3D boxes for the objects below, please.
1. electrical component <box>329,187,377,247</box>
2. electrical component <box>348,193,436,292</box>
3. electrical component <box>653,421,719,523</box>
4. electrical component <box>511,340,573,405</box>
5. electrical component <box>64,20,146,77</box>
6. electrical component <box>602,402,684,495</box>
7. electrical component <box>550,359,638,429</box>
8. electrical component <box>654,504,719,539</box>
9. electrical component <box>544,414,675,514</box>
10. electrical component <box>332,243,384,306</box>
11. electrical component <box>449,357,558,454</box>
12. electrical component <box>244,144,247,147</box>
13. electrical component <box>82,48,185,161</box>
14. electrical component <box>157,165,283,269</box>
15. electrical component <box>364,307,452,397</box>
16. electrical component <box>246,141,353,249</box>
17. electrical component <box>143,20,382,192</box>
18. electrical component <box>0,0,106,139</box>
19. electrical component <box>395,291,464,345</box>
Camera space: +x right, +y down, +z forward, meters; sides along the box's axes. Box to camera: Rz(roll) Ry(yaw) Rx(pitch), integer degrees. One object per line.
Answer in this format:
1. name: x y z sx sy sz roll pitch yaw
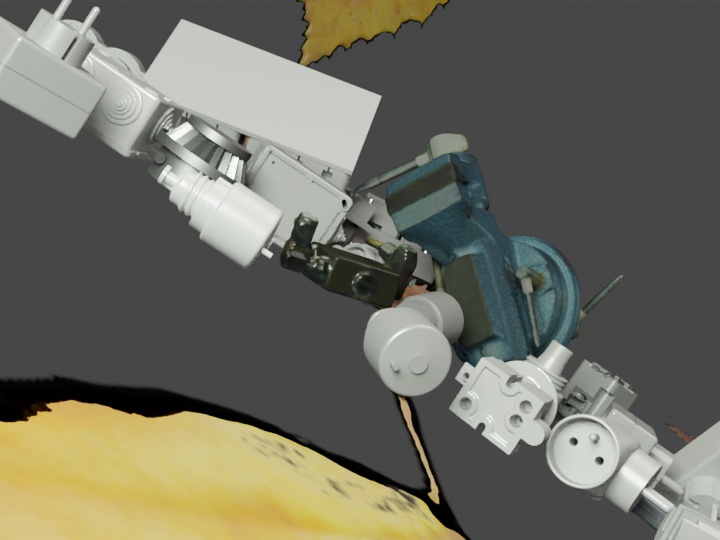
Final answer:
1. electrical component: -0.026 -0.046 0.969 0.042 0.063 0.081 33 5 -29
2. electrical component: 0.075 -0.003 1.041 0.186 0.060 0.105 25 -4 -3
3. electrical component: 0.260 0.167 0.801 0.047 0.083 0.075 34 43 -3
4. electrical component: 0.128 0.080 0.774 0.048 0.062 0.048 34 5 -3
5. electrical component: -0.221 -0.171 0.959 0.138 0.052 0.073 34 5 -8
6. electrical component: 0.204 0.139 0.787 0.076 0.047 0.083 36 5 13
7. electrical component: 0.185 0.109 0.861 0.081 0.063 0.042 29 6 -46
8. electrical component: 0.192 0.157 0.600 0.046 0.040 0.040 28 5 2
9. electrical component: 0.157 0.122 0.659 0.079 0.044 0.077 36 5 23
10. electrical component: 0.000 0.000 0.816 0.062 0.043 0.043 28 8 -43
11. electrical component: 0.089 0.078 0.637 0.066 0.048 0.055 36 13 22
12. electrical component: -0.093 -0.082 0.969 0.055 0.047 0.055 34 5 -3
13. electrical component: -0.182 -0.125 0.785 0.100 0.048 0.099 34 5 0
14. electrical component: -0.081 -0.034 0.622 0.078 0.040 0.040 34 5 -5
15. electrical component: 0.021 0.039 0.587 0.040 0.040 0.078 33 5 -21
16. electrical component: -0.053 -0.051 0.852 0.096 0.061 0.061 33 5 -14
17. electrical component: -0.088 -0.130 0.922 0.186 0.060 0.105 21 47 -2
18. electrical component: -0.188 -0.132 0.655 0.066 0.076 0.047 30 7 -44
19. electrical component: 0.040 0.037 0.739 0.040 0.040 0.078 37 23 25
